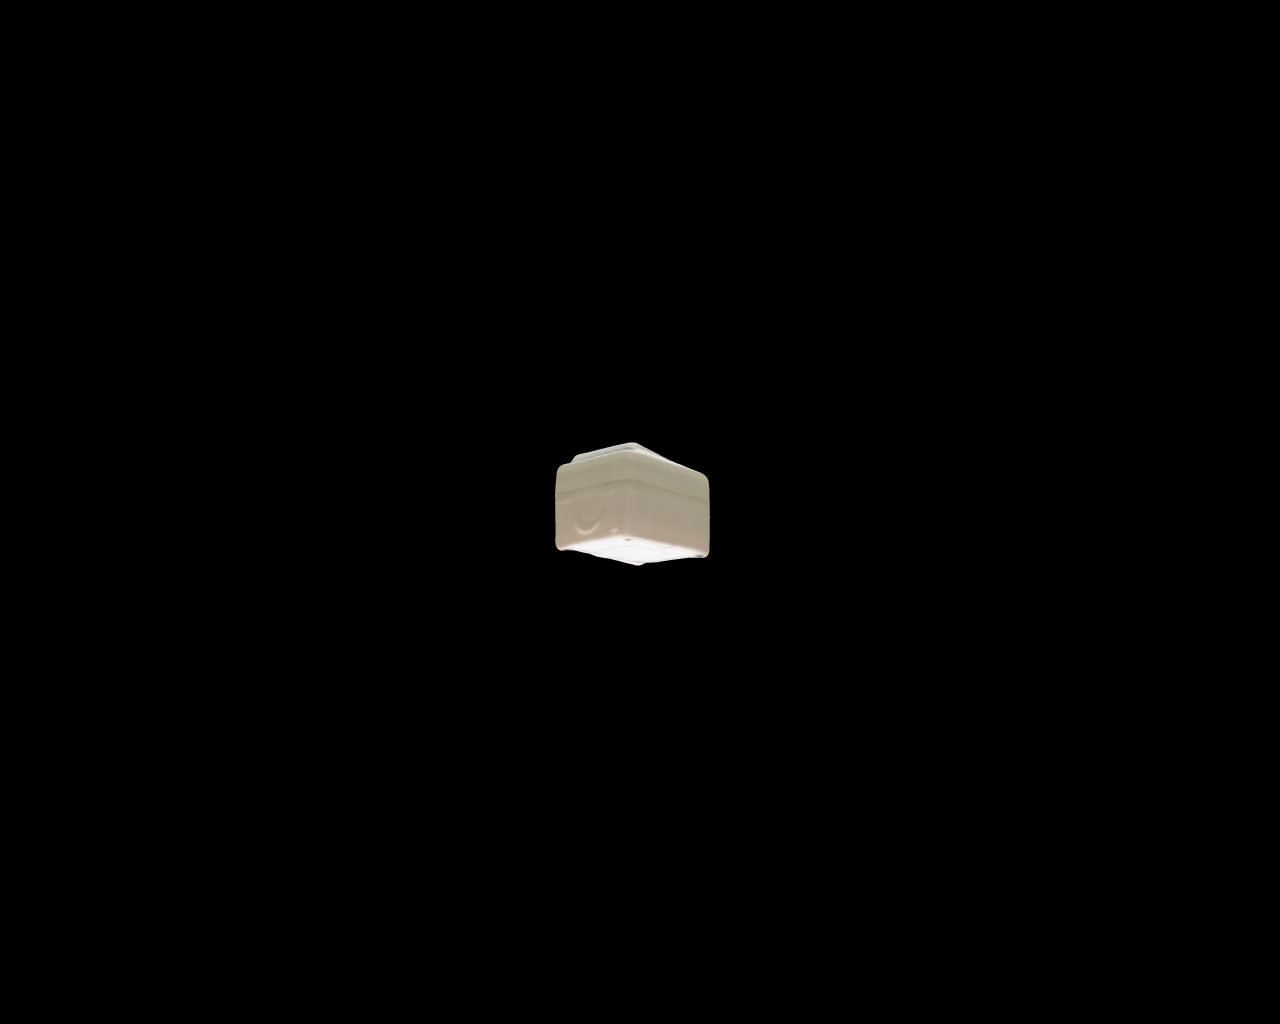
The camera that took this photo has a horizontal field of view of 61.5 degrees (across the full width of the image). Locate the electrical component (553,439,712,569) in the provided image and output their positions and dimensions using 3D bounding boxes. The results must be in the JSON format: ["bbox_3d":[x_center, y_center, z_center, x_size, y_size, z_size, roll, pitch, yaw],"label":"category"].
[{"bbox_3d":[0.001,-0.003,0.650,0.061,0.061,0.096,-11,-17,38],"label":"electrical component"}]
